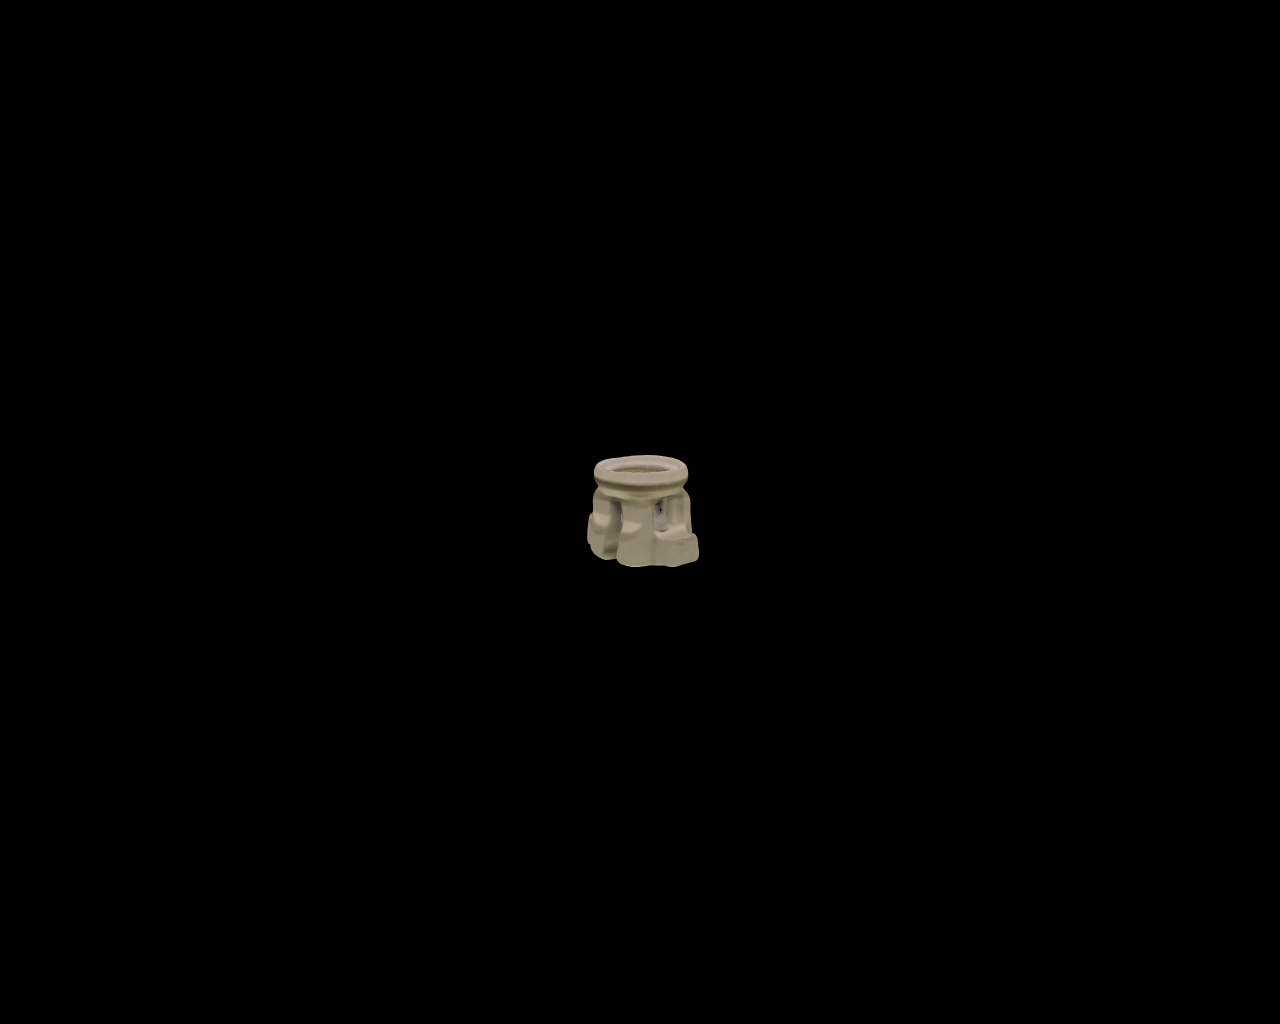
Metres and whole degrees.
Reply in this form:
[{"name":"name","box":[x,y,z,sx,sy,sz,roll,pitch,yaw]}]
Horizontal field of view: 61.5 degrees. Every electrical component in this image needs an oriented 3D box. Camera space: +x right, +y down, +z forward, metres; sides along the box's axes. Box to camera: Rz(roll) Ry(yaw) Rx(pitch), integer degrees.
[{"name":"electrical component","box":[0.001,-0.003,0.650,0.058,0.057,0.078,-14,20,-42]}]
